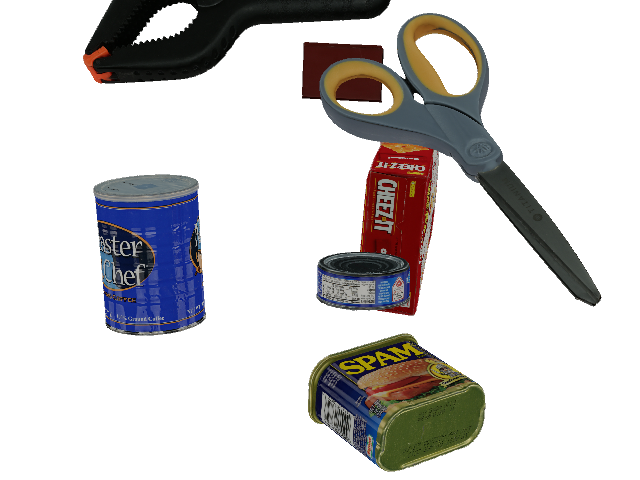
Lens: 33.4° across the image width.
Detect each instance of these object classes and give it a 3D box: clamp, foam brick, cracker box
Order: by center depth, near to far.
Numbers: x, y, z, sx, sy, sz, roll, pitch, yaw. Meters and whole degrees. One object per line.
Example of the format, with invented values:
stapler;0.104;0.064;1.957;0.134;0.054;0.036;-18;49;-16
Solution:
clamp;-0.067;-0.168;0.748;0.210;0.165;0.036;-40;-20;-8
foam brick;0.021;-0.162;1.023;0.078;0.051;0.053;3;14;1
cracker box;0.092;-0.036;1.224;0.072;0.164;0.213;6;23;8

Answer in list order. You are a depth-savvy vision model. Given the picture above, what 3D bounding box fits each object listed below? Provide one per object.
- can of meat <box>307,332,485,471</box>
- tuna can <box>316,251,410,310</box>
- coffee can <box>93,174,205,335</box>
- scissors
can of meat;0.056;0.116;0.769;0.101;0.057;0.084;-12;27;-33
tuna can;0.039;0.036;0.972;0.086;0.034;0.086;0;13;0
coffee can;-0.169;0.012;1.066;0.103;0.140;0.103;-2;14;0
scissors;0.055;-0.039;0.506;0.096;0.202;0.016;-13;-41;2
